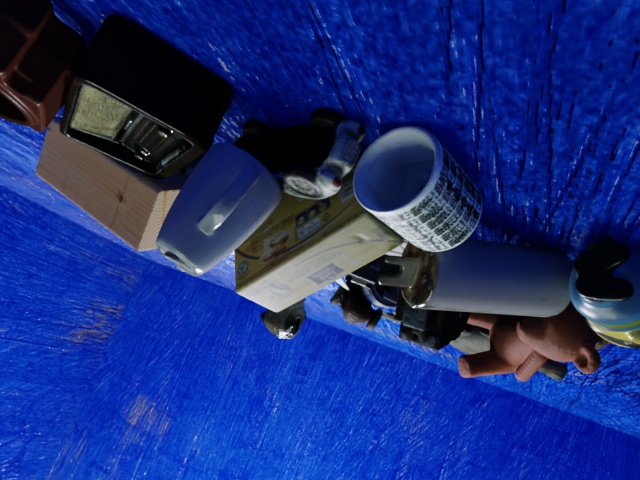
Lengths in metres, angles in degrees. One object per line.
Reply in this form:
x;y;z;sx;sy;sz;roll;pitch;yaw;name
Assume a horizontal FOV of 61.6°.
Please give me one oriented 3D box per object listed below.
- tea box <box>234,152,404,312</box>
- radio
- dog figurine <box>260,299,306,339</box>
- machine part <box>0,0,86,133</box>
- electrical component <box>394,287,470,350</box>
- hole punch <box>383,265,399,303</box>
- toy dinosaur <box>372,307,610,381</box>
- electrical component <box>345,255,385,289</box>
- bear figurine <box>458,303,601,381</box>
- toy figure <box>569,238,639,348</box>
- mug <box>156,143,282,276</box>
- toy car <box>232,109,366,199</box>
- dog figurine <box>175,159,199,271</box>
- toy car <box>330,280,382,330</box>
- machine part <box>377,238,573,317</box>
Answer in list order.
-0.008;-0.008;0.554;0.170;0.098;0.068;-30;138;28;tea box
-0.188;-0.133;0.564;0.131;0.073;0.230;27;167;-25;radio
-0.089;0.069;0.986;0.173;0.190;0.121;18;167;24;dog figurine
-0.331;-0.192;0.494;0.201;0.087;0.201;31;166;-23;machine part
0.146;0.070;0.668;0.058;0.114;0.134;10;-170;35;electrical component
0.156;0.066;0.805;0.142;0.092;0.115;16;171;10;hole punch
0.275;0.157;0.965;0.198;0.105;0.472;38;152;-30;toy dinosaur
0.073;0.026;0.805;0.048;0.075;0.119;21;164;3;electrical component
0.275;0.128;0.723;0.132;0.120;0.195;3;166;-3;bear figurine
0.296;0.055;0.533;0.180;0.082;0.089;27;179;-42;toy figure
-0.090;-0.022;0.472;0.080;0.107;0.110;41;160;-19;mug
-0.034;-0.079;0.528;0.202;0.073;0.056;8;158;49;toy car
-0.160;-0.042;0.851;0.108;0.191;0.219;37;-159;13;dog figurine
0.068;0.096;0.968;0.089;0.053;0.202;31;-162;-3;toy car
0.174;0.038;0.561;0.243;0.079;0.079;6;173;-18;machine part
